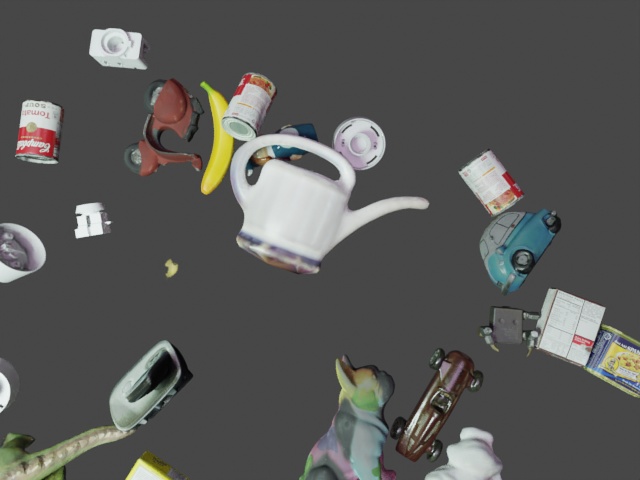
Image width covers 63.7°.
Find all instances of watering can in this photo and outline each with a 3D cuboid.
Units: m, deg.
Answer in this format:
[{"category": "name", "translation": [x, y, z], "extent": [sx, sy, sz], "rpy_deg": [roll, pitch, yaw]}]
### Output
[{"category": "watering can", "translation": [0.003, -0.044, 0.883], "extent": [0.347, 0.104, 0.224], "rpy_deg": [21, 90, -8]}]

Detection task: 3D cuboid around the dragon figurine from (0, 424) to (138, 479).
[{"category": "dragon figurine", "translation": [-0.516, 0.375, 0.786], "extent": [0.410, 0.241, 0.123], "rpy_deg": [-23, 82, 1]}]

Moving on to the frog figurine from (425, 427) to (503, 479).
[{"category": "frog figurine", "translation": [0.238, 0.396, 0.849], "extent": [0.137, 0.120, 0.163], "rpy_deg": [7, 50, -9]}]
